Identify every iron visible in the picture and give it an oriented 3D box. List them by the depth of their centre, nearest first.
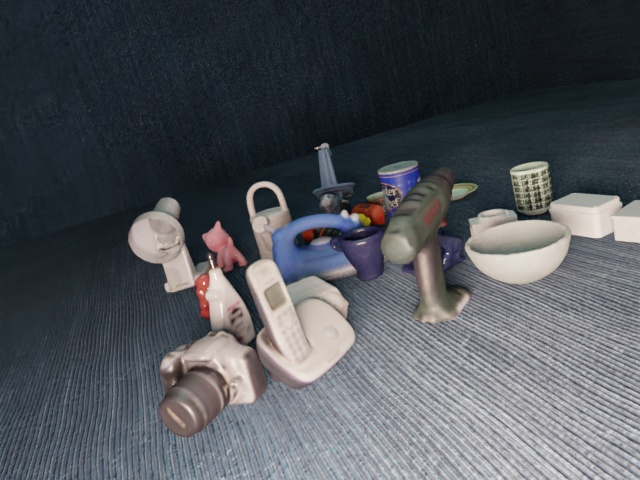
[{"bbox_3d":[0.011,0.004,1.195,0.258,0.141,0.118,-16,16,-3],"label":"iron"}]

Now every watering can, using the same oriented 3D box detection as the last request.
[{"bbox_3d":[-0.118,-0.047,1.393,0.101,0.194,0.172,-17,16,-8],"label":"watering can"}]

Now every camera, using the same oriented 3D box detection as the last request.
[{"bbox_3d":[-0.168,0.193,0.778,0.142,0.101,0.137,-6,18,28],"label":"camera"}]

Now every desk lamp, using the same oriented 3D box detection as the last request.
[{"bbox_3d":[-0.355,0.013,1.364,0.118,0.214,0.203,-13,16,6],"label":"desk lamp"}]

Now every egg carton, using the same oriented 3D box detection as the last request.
[{"bbox_3d":[-0.022,0.115,0.974,0.107,0.069,0.150,-21,17,-20],"label":"egg carton"}]

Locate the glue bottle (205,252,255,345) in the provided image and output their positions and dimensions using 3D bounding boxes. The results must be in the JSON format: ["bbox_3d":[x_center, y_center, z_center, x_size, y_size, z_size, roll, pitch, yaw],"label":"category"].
[{"bbox_3d":[-0.160,0.101,0.954,0.037,0.173,0.078,-6,18,28],"label":"glue bottle"}]

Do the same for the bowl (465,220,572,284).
[{"bbox_3d":[0.330,0.027,0.947,0.167,0.075,0.167,-14,16,4],"label":"bowl"}]

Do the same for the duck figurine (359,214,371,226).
[{"bbox_3d":[0.090,-0.015,1.293,0.077,0.086,0.105,-4,19,34],"label":"duck figurine"}]

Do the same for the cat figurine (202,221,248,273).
[{"bbox_3d":[-0.246,0.012,1.449,0.067,0.118,0.127,-24,18,-28],"label":"cat figurine"}]

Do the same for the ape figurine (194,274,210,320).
[{"bbox_3d":[-0.219,0.109,1.132,0.076,0.092,0.078,-10,16,16],"label":"ape figurine"}]

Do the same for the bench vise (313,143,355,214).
[{"bbox_3d":[0.039,-0.151,1.564,0.121,0.220,0.207,-16,16,-3],"label":"bench vise"}]

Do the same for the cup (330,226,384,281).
[{"bbox_3d":[0.078,0.031,1.126,0.117,0.095,0.092,-5,18,31],"label":"cup"}]

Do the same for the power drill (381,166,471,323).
[{"bbox_3d":[0.174,0.011,0.897,0.075,0.208,0.230,-4,19,34],"label":"power drill"}]

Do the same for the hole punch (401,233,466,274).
[{"bbox_3d":[0.207,0.011,1.087,0.101,0.091,0.108,-27,20,-37],"label":"hole punch"}]

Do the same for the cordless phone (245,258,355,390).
[{"bbox_3d":[-0.032,0.101,0.816,0.093,0.185,0.148,-3,20,37],"label":"cordless phone"}]
